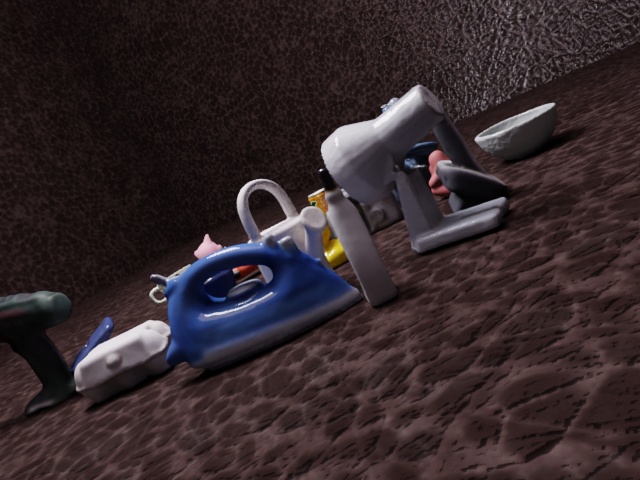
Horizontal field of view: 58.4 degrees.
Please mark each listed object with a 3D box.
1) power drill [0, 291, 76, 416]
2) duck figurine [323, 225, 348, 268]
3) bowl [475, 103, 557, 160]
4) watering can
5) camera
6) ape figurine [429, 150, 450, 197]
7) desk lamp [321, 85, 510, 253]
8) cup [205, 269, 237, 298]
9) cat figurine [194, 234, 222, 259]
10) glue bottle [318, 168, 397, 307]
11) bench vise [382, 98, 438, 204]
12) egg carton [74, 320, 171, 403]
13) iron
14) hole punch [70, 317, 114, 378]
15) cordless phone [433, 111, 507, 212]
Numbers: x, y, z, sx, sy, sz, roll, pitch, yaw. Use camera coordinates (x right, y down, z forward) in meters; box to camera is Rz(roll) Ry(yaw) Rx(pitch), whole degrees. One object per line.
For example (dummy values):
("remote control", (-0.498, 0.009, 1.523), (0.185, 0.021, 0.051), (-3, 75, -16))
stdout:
("power drill", (-0.508, 0.188, 0.984), (0.229, 0.208, 0.076), (-24, 9, 14))
("duck figurine", (0.009, 0.004, 1.000), (0.104, 0.086, 0.077), (-26, 9, -1))
("bowl", (0.405, -0.209, 1.158), (0.167, 0.075, 0.167), (-25, 9, 4))
("watering can", (-0.050, -0.002, 0.846), (0.172, 0.194, 0.101), (-21, 10, 28))
("camera", (0.077, -0.065, 1.161), (0.143, 0.101, 0.137), (-26, 9, 0))
("ape figurine", (0.241, -0.131, 1.110), (0.078, 0.092, 0.076), (-28, 9, -11))
("desk lamp", (0.129, -0.095, 0.813), (0.202, 0.213, 0.118), (-21, 10, 30))
("cup", (-0.161, 0.103, 0.869), (0.091, 0.095, 0.118), (-23, 9, 19))
("cat figurine", (-0.269, 0.042, 1.465), (0.067, 0.118, 0.127), (-31, 10, -30))
("glue bottle", (0.039, -0.007, 0.690), (0.037, 0.173, 0.078), (-26, 9, -1))
("bench vise", (0.188, -0.202, 1.258), (0.121, 0.220, 0.208), (-22, 10, 25))
("egg carton", (-0.291, 0.181, 0.864), (0.150, 0.069, 0.107), (-26, 9, -1))
("iron", (-0.091, 0.064, 0.744), (0.258, 0.141, 0.118), (-24, 9, 9))
("hole punch", (-0.380, 0.193, 0.980), (0.101, 0.091, 0.108), (-29, 9, -20))
("cordless phone", (0.223, -0.145, 0.935), (0.094, 0.185, 0.147), (-25, 9, 8))
